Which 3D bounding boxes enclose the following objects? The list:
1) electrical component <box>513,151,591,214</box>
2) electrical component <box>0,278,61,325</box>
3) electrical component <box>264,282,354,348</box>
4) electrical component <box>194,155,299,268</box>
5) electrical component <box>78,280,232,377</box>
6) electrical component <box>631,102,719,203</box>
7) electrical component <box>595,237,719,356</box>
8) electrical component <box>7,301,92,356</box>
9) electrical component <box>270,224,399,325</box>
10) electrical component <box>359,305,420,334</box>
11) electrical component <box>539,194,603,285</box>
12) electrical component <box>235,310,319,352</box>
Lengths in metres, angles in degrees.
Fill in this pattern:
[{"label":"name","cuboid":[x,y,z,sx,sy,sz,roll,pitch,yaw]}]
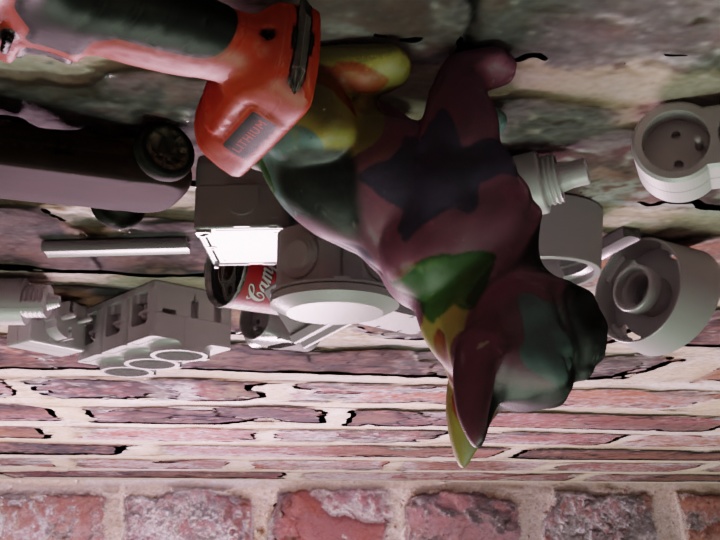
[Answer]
[{"label":"electrical component","cuboid":[0.120,-0.058,0.710,0.062,0.048,0.048,-13,160,16]},{"label":"electrical component","cuboid":[-0.314,0.029,0.980,0.081,0.043,0.043,0,163,-2]},{"label":"electrical component","cuboid":[0.000,0.000,0.794,0.109,0.056,0.109,-33,-179,-31]},{"label":"electrical component","cuboid":[-0.074,-0.040,0.730,0.062,0.061,0.096,-1,163,1]},{"label":"electrical component","cuboid":[-0.205,0.064,1.068,0.089,0.061,0.150,14,158,-39]},{"label":"electrical component","cuboid":[0.239,-0.071,0.654,0.138,0.052,0.074,-6,162,19]},{"label":"electrical component","cuboid":[0.246,0.022,0.891,0.064,0.099,0.099,19,155,-33]},{"label":"electrical component","cuboid":[-0.294,0.052,1.050,0.077,0.047,0.066,-14,159,37]},{"label":"electrical component","cuboid":[-0.016,0.003,0.673,0.080,0.051,0.080,0,164,0]},{"label":"electrical component","cuboid":[0.030,0.018,0.935,0.089,0.055,0.050,14,158,-40]},{"label":"electrical component","cuboid":[0.135,-0.012,0.830,0.108,0.060,0.108,-1,163,0]},{"label":"electrical component","cuboid":[-0.092,0.058,1.084,0.079,0.043,0.077,-14,159,39]}]
